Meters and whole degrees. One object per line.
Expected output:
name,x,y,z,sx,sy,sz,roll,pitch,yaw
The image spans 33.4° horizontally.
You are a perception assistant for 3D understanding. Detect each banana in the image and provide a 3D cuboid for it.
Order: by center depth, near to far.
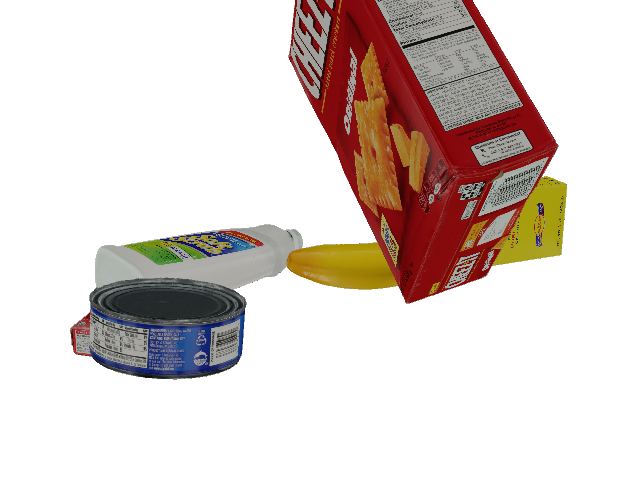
banana,0.062,0.007,0.870,0.197,0.037,0.070,-22,44,-41

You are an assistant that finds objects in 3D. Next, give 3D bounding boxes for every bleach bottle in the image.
bleach bottle,-0.127,0.023,1.231,0.250,0.068,0.103,-16,31,-41

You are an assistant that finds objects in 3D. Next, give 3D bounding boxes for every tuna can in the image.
tuna can,-0.085,0.047,0.590,0.086,0.034,0.086,4,12,-1

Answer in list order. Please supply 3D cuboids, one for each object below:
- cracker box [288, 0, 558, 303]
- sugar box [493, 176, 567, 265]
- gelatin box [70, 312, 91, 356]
cracker box,0.050,-0.091,0.676,0.072,0.214,0.164,-19,-24,-15
sugar box,0.205,-0.019,1.255,0.175,0.093,0.048,-9,19,-27
gelatin box,-0.167,0.080,0.956,0.089,0.030,0.073,5,19,14
